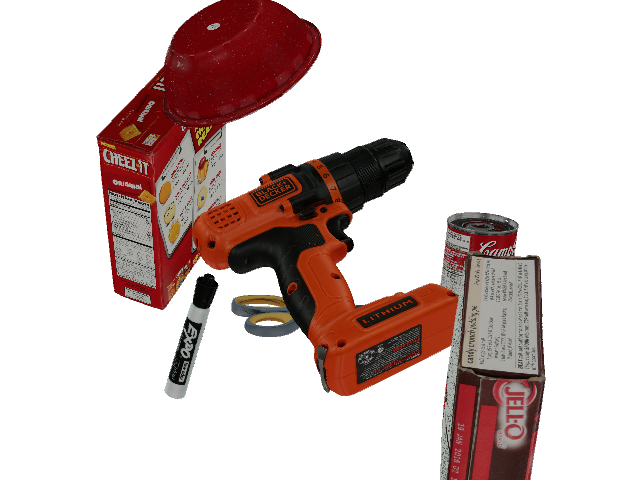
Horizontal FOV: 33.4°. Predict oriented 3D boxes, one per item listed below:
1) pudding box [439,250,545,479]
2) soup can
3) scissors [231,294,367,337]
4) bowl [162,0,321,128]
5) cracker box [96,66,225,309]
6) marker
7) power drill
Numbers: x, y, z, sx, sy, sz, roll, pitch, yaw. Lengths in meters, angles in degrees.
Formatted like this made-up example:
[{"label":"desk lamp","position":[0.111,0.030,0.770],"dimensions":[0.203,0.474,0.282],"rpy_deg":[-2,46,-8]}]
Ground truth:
[{"label":"pudding box","position":[0.075,0.067,0.469],"dimensions":[0.039,0.090,0.113],"rpy_deg":[6,25,5]},{"label":"soup can","position":[0.152,0.031,1.033],"dimensions":[0.068,0.102,0.068],"rpy_deg":[3,16,-1]},{"label":"scissors","position":[-0.001,0.086,1.190],"dimensions":[0.201,0.016,0.096],"rpy_deg":[5,22,1]},{"label":"bowl","position":[-0.083,-0.174,0.968],"dimensions":[0.162,0.055,0.162],"rpy_deg":[-19,38,15]},{"label":"cracker box","position":[-0.163,-0.061,1.132],"dimensions":[0.072,0.214,0.164],"rpy_deg":[16,43,14]},{"label":"marker","position":[-0.111,0.083,0.923],"dimensions":[0.020,0.121,0.020],"rpy_deg":[16,23,-7]},{"label":"power drill","position":[0.022,0.011,0.772],"dimensions":[0.184,0.057,0.188],"rpy_deg":[-26,48,-15]}]
